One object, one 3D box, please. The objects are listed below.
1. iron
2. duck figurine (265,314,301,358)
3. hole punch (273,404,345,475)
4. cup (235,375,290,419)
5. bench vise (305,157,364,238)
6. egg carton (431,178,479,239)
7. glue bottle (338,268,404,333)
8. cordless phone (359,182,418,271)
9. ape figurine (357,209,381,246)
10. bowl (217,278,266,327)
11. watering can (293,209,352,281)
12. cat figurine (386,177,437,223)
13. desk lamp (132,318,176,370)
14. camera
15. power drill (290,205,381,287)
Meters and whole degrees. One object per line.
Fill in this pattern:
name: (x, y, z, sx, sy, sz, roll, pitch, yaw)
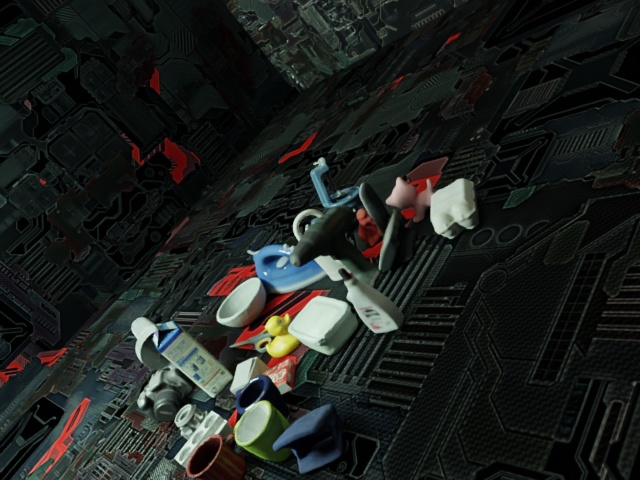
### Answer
iron: (-0.095, 0.060, 1.600, 0.257, 0.142, 0.119, -16, 33, 48)
duck figurine: (-0.095, 0.223, 1.368, 0.104, 0.086, 0.077, -43, 22, -4)
hole punch: (-0.020, 0.340, 1.011, 0.108, 0.091, 0.101, -32, 23, 22)
cup: (-0.117, 0.339, 1.171, 0.117, 0.095, 0.092, -15, 34, 49)
bench vise: (0.031, -0.107, 1.599, 0.208, 0.220, 0.121, -51, 24, -22)
egg carton: (0.302, -0.072, 1.281, 0.107, 0.069, 0.150, -30, 24, 27)
glue bottle: (0.090, 0.117, 1.137, 0.078, 0.173, 0.037, -23, 29, 39)
cordless phone: (0.137, -0.034, 1.328, 0.094, 0.185, 0.147, -30, 25, 28)
ape figurine: (0.127, -0.042, 1.488, 0.077, 0.092, 0.076, -28, 25, 30)
bowl: (-0.210, 0.192, 1.636, 0.167, 0.075, 0.167, -35, 23, 17)
watering can: (0.015, 0.004, 1.451, 0.172, 0.194, 0.101, -7, 40, 55)
cat figurine: (0.232, -0.108, 1.401, 0.127, 0.118, 0.067, -23, 28, 39)
desk lamp: (-0.431, 0.307, 1.599, 0.118, 0.214, 0.202, -48, 22, -15)
camera: (-0.419, 0.421, 1.517, 0.143, 0.101, 0.136, -39, 22, 6)
power drill: (0.044, 0.036, 1.321, 0.075, 0.209, 0.230, -21, 30, 42)
